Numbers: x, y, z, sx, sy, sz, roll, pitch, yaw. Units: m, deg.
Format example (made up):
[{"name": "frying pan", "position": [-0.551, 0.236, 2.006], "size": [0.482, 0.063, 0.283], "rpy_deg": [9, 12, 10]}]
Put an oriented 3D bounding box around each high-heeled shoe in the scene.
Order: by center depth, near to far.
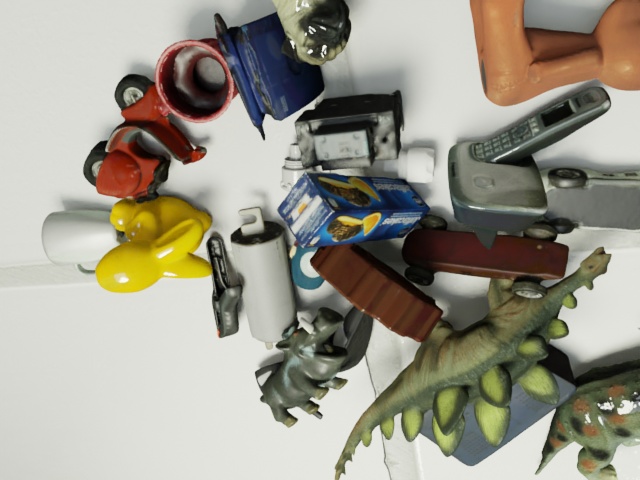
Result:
[{"name": "high-heeled shoe", "position": [-0.014, 0.169, 0.853], "size": [0.145, 0.086, 0.248], "rpy_deg": [33, 107, 27]}]

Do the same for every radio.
[{"name": "radio", "position": [0.252, 0.233, 0.811], "size": [0.131, 0.073, 0.229], "rpy_deg": [33, 119, -6]}]

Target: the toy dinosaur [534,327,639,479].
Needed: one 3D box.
[{"name": "toy dinosaur", "position": [0.424, 0.228, 0.748], "size": [0.405, 0.131, 0.192], "rpy_deg": [-38, 93, 32]}]

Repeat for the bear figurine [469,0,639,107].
[{"name": "bear figurine", "position": [0.260, -0.202, 0.534], "size": [0.196, 0.120, 0.131], "rpy_deg": [-9, 113, 16]}]

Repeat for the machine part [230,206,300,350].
[{"name": "machine part", "position": [-0.078, 0.062, 0.785], "size": [0.079, 0.079, 0.242], "rpy_deg": [0, 118, 13]}]

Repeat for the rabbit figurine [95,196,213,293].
[{"name": "rabbit figurine", "position": [-0.227, 0.019, 0.740], "size": [0.163, 0.173, 0.121], "rpy_deg": [3, 116, 16]}]

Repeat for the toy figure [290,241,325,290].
[{"name": "toy figure", "position": [0.000, -0.003, 0.744], "size": [0.064, 0.058, 0.154], "rpy_deg": [-4, 125, -30]}]

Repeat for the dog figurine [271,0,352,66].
[{"name": "dog figurine", "position": [-0.008, -0.299, 0.547], "size": [0.121, 0.172, 0.190], "rpy_deg": [20, 154, 36]}]

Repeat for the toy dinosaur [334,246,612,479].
[{"name": "toy dinosaur", "position": [0.178, 0.166, 0.705], "size": [0.105, 0.199, 0.471], "rpy_deg": [31, 122, -27]}]

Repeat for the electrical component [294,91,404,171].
[{"name": "electrical component", "position": [0.036, -0.126, 0.618], "size": [0.115, 0.134, 0.058], "rpy_deg": [-6, 116, 15]}]

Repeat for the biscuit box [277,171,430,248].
[{"name": "biscuit box", "position": [0.047, -0.036, 0.634], "size": [0.062, 0.202, 0.059], "rpy_deg": [-51, 62, 32]}]

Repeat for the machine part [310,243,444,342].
[{"name": "machine part", "position": [0.074, 0.058, 0.685], "size": [0.179, 0.179, 0.056], "rpy_deg": [35, 95, -8]}]

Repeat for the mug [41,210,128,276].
[{"name": "mug", "position": [-0.346, 0.005, 0.814], "size": [0.107, 0.081, 0.109], "rpy_deg": [-7, 113, 7]}]

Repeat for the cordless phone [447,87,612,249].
[{"name": "cordless phone", "position": [0.234, -0.086, 0.586], "size": [0.184, 0.147, 0.088], "rpy_deg": [-31, 115, 30]}]

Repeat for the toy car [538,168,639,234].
[{"name": "toy car", "position": [0.347, -0.045, 0.640], "size": [0.202, 0.056, 0.073], "rpy_deg": [4, 114, 9]}]

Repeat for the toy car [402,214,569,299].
[{"name": "toy car", "position": [0.198, 0.020, 0.667], "size": [0.202, 0.089, 0.053], "rpy_deg": [5, 157, 32]}]

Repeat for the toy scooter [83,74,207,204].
[{"name": "toy scooter", "position": [-0.230, -0.116, 0.722], "size": [0.135, 0.075, 0.183], "rpy_deg": [31, 116, -7]}]

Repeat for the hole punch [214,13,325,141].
[{"name": "hole punch", "position": [-0.053, -0.199, 0.614], "size": [0.092, 0.116, 0.142], "rpy_deg": [-13, 116, 10]}]

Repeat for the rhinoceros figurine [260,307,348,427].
[{"name": "rhinoceros figurine", "position": [-0.019, 0.179, 0.769], "size": [0.112, 0.073, 0.190], "rpy_deg": [46, 121, 26]}]
